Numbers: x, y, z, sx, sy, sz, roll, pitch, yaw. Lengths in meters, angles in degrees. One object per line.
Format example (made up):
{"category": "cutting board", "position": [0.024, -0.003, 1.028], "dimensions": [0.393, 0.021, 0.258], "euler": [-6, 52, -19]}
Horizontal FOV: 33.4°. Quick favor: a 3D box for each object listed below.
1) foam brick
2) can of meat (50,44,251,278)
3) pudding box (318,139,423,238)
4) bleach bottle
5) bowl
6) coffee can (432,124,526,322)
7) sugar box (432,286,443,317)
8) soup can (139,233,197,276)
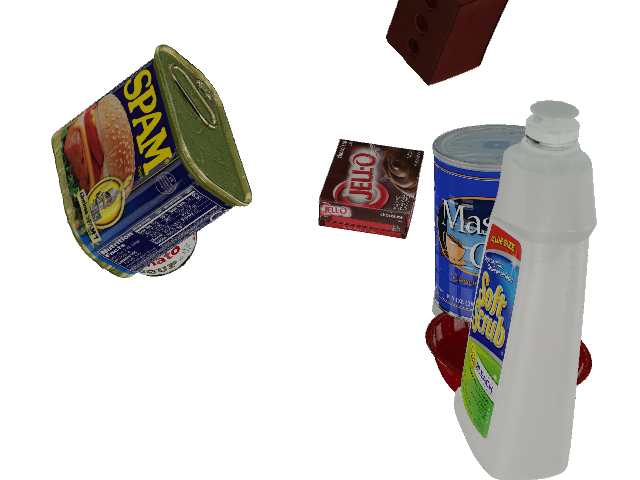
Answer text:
{"category": "foam brick", "position": [0.087, -0.155, 0.726], "dimensions": [0.051, 0.053, 0.078], "euler": [-26, -26, -28]}
{"category": "can of meat", "position": [-0.094, -0.042, 0.580], "dimensions": [0.084, 0.102, 0.057], "euler": [-33, -37, 18]}
{"category": "pudding box", "position": [0.052, -0.053, 1.072], "dimensions": [0.090, 0.039, 0.113], "euler": [10, 37, 7]}
{"category": "bleach bottle", "position": [0.134, 0.029, 0.687], "dimensions": [0.068, 0.251, 0.102], "euler": [-4, 29, -8]}
{"category": "bowl", "position": [0.180, 0.125, 1.046], "dimensions": [0.162, 0.055, 0.162], "euler": [5, 26, -2]}
{"category": "coffee can", "position": [0.145, -0.015, 0.887], "dimensions": [0.103, 0.140, 0.103], "euler": [-3, 23, 1]}
{"category": "sugar box", "position": [0.232, 0.057, 1.319], "dimensions": [0.176, 0.093, 0.048], "euler": [0, 20, -12]}
{"category": "soup can", "position": [-0.147, -0.022, 0.867], "dimensions": [0.068, 0.068, 0.102], "euler": [0, -29, 14]}
